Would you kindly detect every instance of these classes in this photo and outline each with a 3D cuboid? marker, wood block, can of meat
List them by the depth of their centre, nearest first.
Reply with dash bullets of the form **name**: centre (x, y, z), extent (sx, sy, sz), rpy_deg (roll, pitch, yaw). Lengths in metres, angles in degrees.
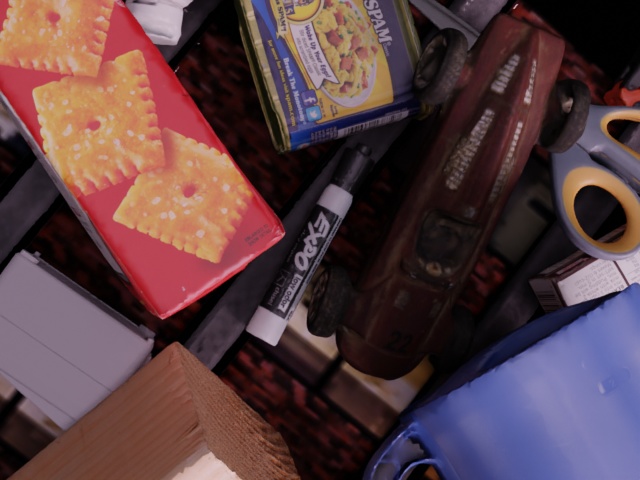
- **wood block**: centre (-0.110, 0.157, 0.498), extent (0.206, 0.091, 0.090), rpy_deg (-39, 121, 5)
- **can of meat**: centre (0.005, -0.103, 0.570), extent (0.084, 0.057, 0.102), rpy_deg (-17, 91, -7)
- **marker**: centre (-0.004, 0.001, 0.585), extent (0.020, 0.020, 0.121), rpy_deg (29, 85, -6)

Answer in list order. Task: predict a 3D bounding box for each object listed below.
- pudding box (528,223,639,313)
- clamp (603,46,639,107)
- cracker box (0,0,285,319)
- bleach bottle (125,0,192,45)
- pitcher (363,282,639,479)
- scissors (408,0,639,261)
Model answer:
- **pudding box**: centre (0.185, 0.049, 0.600), extent (0.090, 0.039, 0.113), rpy_deg (-29, 94, -8)
- **clamp**: centre (0.252, -0.098, 0.612), extent (0.171, 0.039, 0.120), rpy_deg (-28, 88, -1)
- **cracker box**: centre (-0.109, -0.069, 0.499), extent (0.072, 0.164, 0.213), rpy_deg (-34, 94, -9)
- **bleach bottle**: centre (-0.062, -0.228, 0.562), extent (0.102, 0.068, 0.251), rpy_deg (9, 90, -8)
- **pitcher**: centre (0.142, 0.155, 0.503), extent (0.149, 0.144, 0.243), rpy_deg (-35, 80, 32)
- **scissors**: centre (0.115, -0.061, 0.585), extent (0.202, 0.016, 0.096), rpy_deg (26, 80, 6)
